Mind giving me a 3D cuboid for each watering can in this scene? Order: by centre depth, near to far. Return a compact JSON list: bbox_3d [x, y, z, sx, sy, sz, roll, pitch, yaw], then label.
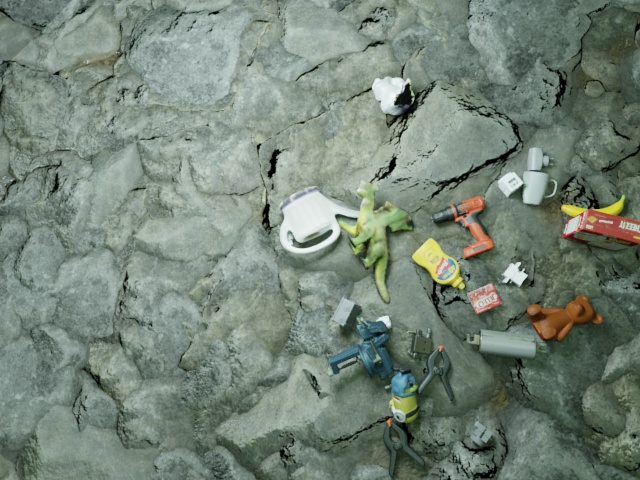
[{"bbox_3d":[0.006,-0.091,1.813,0.349,0.103,0.226,-27,78,-8],"label":"watering can"}]

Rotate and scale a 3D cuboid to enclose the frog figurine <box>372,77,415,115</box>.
[{"bbox_3d":[0.255,-0.520,1.854,0.161,0.122,0.137,23,95,49],"label":"frog figurine"}]

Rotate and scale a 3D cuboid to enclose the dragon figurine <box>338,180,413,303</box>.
[{"bbox_3d":[0.215,-0.014,1.745,0.244,0.123,0.407,-33,102,-9],"label":"dragon figurine"}]
